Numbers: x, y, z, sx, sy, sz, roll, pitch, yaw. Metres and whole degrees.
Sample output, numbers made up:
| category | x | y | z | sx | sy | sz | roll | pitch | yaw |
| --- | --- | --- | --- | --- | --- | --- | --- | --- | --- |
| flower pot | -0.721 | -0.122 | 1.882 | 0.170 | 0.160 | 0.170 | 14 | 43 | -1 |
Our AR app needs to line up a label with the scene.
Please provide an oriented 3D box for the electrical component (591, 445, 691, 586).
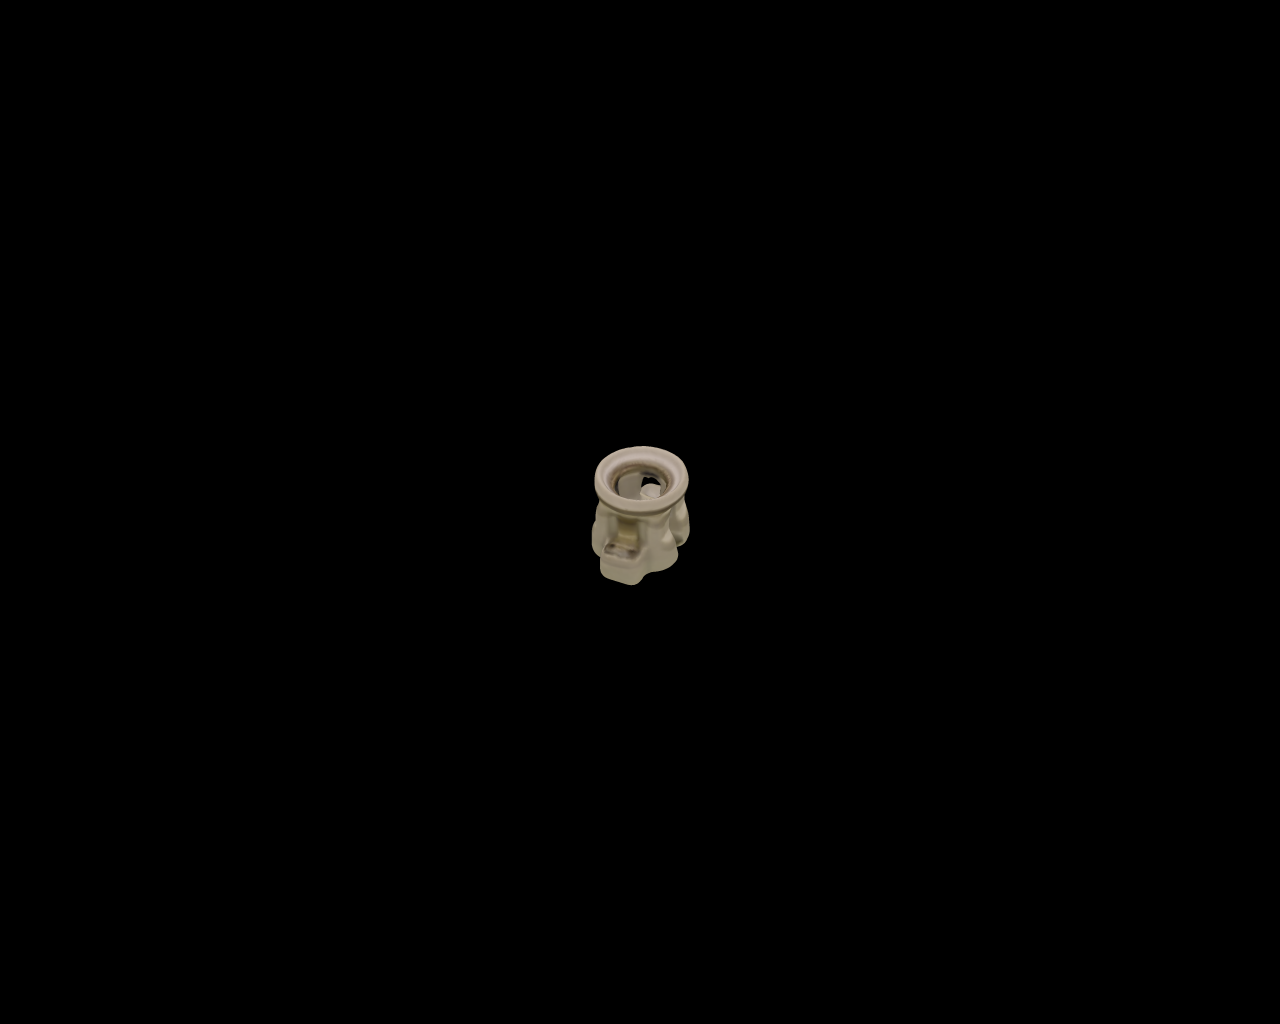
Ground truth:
| category | x | y | z | sx | sy | sz | roll | pitch | yaw |
| --- | --- | --- | --- | --- | --- | --- | --- | --- | --- |
| electrical component | 0.001 | -0.003 | 0.650 | 0.058 | 0.056 | 0.078 | 14 | 42 | 16 |
